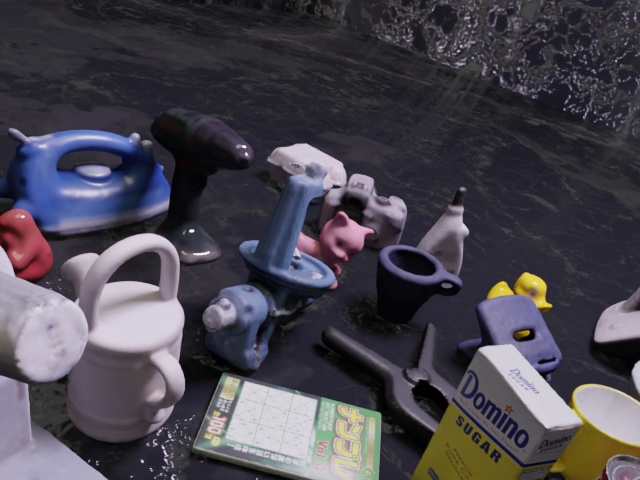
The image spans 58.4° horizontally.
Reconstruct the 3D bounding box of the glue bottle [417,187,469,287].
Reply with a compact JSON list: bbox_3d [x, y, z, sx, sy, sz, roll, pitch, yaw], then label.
[{"bbox_3d":[0.186,-0.001,0.857,0.078,0.173,0.037,6,30,-16],"label":"glue bottle"}]

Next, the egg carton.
[{"bbox_3d":[-0.024,-0.131,1.100,0.150,0.069,0.107,32,33,28],"label":"egg carton"}]

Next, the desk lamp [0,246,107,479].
[{"bbox_3d":[-0.244,0.104,0.424,0.202,0.213,0.118,25,30,19],"label":"desk lamp"}]

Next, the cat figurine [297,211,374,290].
[{"bbox_3d":[0.008,0.003,0.825,0.127,0.118,0.067,16,28,2],"label":"cat figurine"}]

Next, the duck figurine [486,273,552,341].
[{"bbox_3d":[0.297,0.088,0.843,0.078,0.086,0.104,-1,32,-27],"label":"duck figurine"}]

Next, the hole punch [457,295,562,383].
[{"bbox_3d":[0.252,0.132,0.738,0.109,0.091,0.100,-4,33,-30],"label":"hole punch"}]

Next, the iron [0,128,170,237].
[{"bbox_3d":[-0.321,-0.099,0.827,0.259,0.141,0.118,-13,39,-41],"label":"iron"}]

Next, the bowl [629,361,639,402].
[{"bbox_3d":[0.442,0.222,0.684,0.167,0.075,0.167,11,29,-6],"label":"bowl"}]

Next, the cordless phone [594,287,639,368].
[{"bbox_3d":[0.482,0.086,0.830,0.094,0.185,0.148,26,30,20],"label":"cordless phone"}]

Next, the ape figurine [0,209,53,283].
[{"bbox_3d":[-0.358,0.004,0.677,0.076,0.092,0.077,0,31,-24],"label":"ape figurine"}]

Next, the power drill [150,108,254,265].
[{"bbox_3d":[-0.169,-0.077,0.789,0.076,0.208,0.228,-10,37,-38],"label":"power drill"}]

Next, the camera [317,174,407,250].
[{"bbox_3d":[0.080,-0.063,0.994,0.143,0.101,0.137,16,28,3],"label":"camera"}]

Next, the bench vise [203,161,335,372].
[{"bbox_3d":[-0.042,0.030,0.646,0.121,0.220,0.207,16,28,4],"label":"bench vise"}]

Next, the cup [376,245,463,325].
[{"bbox_3d":[0.126,0.071,0.783,0.117,0.095,0.092,18,29,6],"label":"cup"}]

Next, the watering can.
[{"bbox_3d":[-0.182,0.077,0.523,0.172,0.194,0.101,22,29,13],"label":"watering can"}]
